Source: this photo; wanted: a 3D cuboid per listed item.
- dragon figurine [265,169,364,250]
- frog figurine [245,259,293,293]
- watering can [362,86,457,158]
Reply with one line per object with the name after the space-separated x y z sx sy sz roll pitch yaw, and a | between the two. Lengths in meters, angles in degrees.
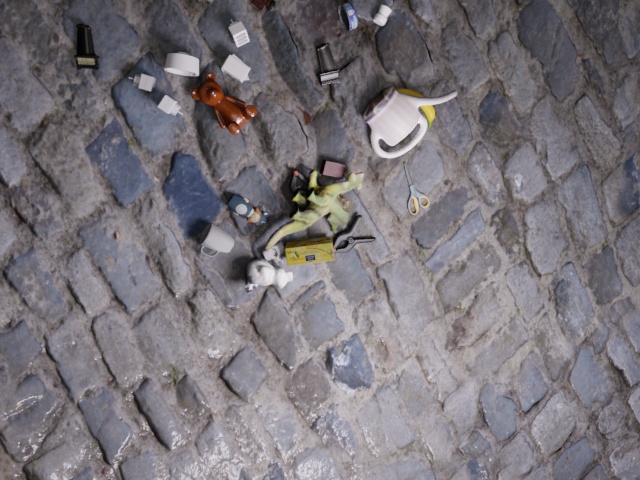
0.006 -0.091 1.811 0.407 0.240 0.124 -53 33 13 | dragon figurine
-0.180 0.117 1.812 0.159 0.136 0.124 -15 77 12 | frog figurine
0.296 -0.451 1.807 0.345 0.222 0.105 -47 16 10 | watering can
